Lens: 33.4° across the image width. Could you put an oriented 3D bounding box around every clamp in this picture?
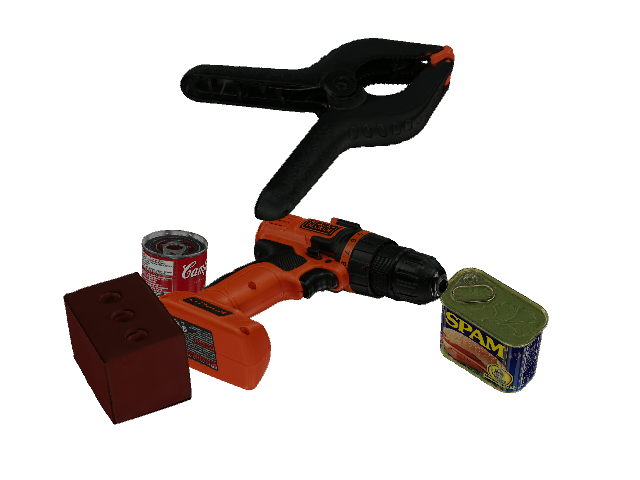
[{"bbox_3d":[0.010,-0.075,0.652,0.171,0.120,0.039,-15,-26,-11],"label":"clamp"}]

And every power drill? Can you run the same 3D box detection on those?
[{"bbox_3d":[-0.019,0.043,0.832,0.185,0.057,0.187,14,32,38],"label":"power drill"}]

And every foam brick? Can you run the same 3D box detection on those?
[{"bbox_3d":[-0.121,0.066,0.665,0.052,0.051,0.078,-18,37,-25],"label":"foam brick"}]

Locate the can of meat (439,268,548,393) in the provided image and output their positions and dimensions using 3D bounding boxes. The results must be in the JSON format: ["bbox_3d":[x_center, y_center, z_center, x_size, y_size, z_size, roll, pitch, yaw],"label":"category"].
[{"bbox_3d":[0.162,0.088,1.019,0.102,0.084,0.057,33,57,29],"label":"can of meat"}]

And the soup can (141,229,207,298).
[{"bbox_3d":[-0.154,0.049,1.114,0.068,0.102,0.068,5,22,-2],"label":"soup can"}]
